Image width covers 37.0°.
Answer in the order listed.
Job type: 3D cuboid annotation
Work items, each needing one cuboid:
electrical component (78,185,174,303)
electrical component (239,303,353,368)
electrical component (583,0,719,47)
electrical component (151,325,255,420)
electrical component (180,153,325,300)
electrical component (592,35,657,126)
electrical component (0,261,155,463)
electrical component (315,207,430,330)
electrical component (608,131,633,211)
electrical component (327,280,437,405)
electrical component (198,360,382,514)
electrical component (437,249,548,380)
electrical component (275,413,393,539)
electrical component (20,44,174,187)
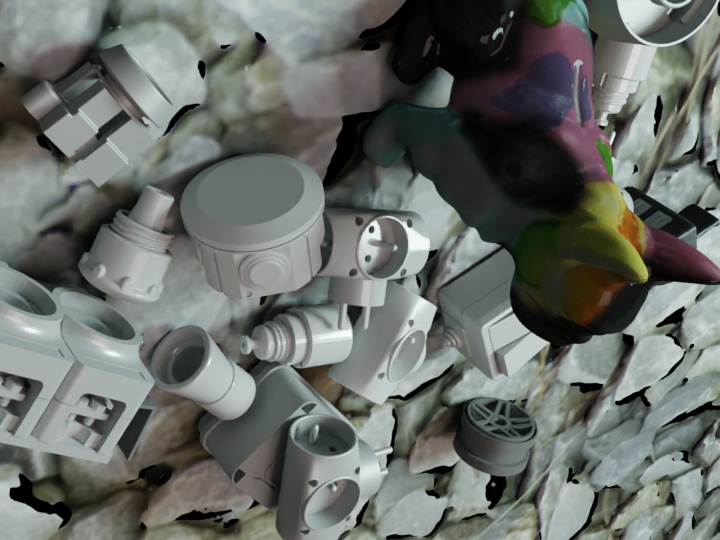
[{"bbox_3d":[-0.124,-0.016,0.596,0.048,0.048,0.062,20,99,-43],"label":"electrical component"},{"bbox_3d":[-0.041,0.044,0.700,0.078,0.040,0.040,-6,122,-34],"label":"electrical component"},{"bbox_3d":[0.180,-0.191,0.676,0.099,0.064,0.099,-12,117,-25],"label":"electrical component"},{"bbox_3d":[-0.095,0.068,0.677,0.044,0.044,0.065,-45,140,-2],"label":"electrical component"},{"bbox_3d":[-0.059,-0.026,0.612,0.080,0.080,0.051,-26,137,-21],"label":"electrical component"},{"bbox_3d":[0.177,-0.137,0.738,0.040,0.040,0.078,-5,122,-35],"label":"electrical component"},{"bbox_3d":[-0.190,0.035,0.547,0.150,0.089,0.061,24,104,-44],"label":"electrical component"},{"bbox_3d":[0.000,0.000,0.690,0.077,0.044,0.079,0,101,-37],"label":"electrical component"},{"bbox_3d":[0.162,-0.065,0.775,0.077,0.043,0.079,15,98,-36],"label":"electrical component"},{"bbox_3d":[0.022,0.053,0.749,0.077,0.044,0.079,-60,152,-2],"label":"electrical component"},{"bbox_3d":[-0.048,0.121,0.737,0.078,0.057,0.113,-44,136,-3],"label":"electrical component"},{"bbox_3d":[0.105,0.034,0.788,0.096,0.061,0.061,-33,134,-15],"label":"electrical component"},{"bbox_3d":[-0.013,0.133,0.696,0.079,0.044,0.077,-10,125,-32],"label":"electrical component"},{"bbox_3d":[-0.129,-0.081,0.545,0.055,0.048,0.066,-38,135,1],"label":"electrical component"}]
